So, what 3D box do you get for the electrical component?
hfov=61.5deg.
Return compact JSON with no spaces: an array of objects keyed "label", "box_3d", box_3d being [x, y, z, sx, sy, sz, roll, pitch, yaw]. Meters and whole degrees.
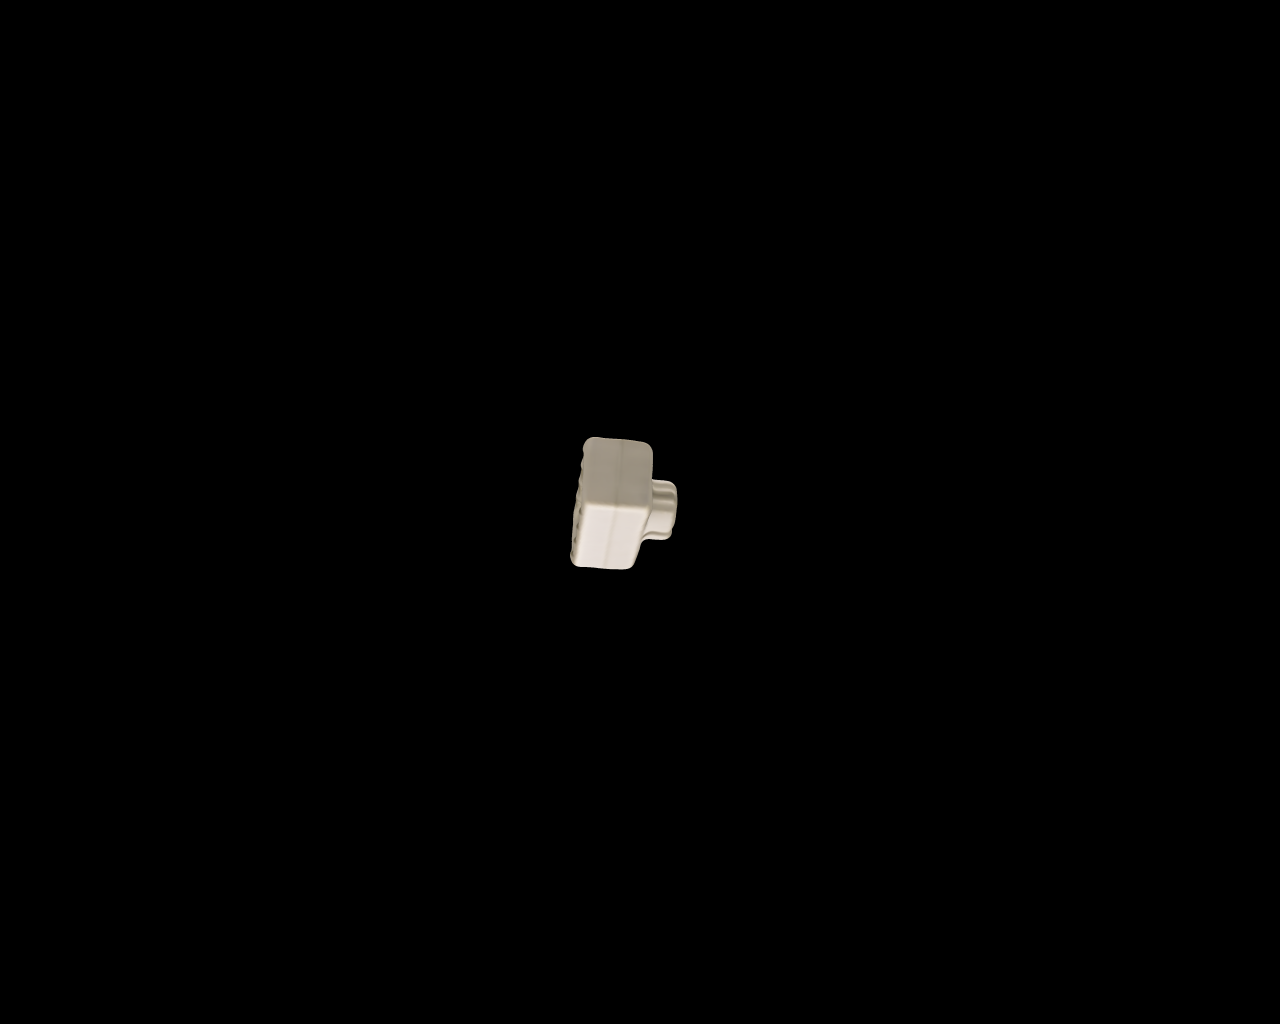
[{"label":"electrical component","box_3d":[0.001,-0.003,0.650,0.076,0.047,0.083,4,-29,-6]}]
